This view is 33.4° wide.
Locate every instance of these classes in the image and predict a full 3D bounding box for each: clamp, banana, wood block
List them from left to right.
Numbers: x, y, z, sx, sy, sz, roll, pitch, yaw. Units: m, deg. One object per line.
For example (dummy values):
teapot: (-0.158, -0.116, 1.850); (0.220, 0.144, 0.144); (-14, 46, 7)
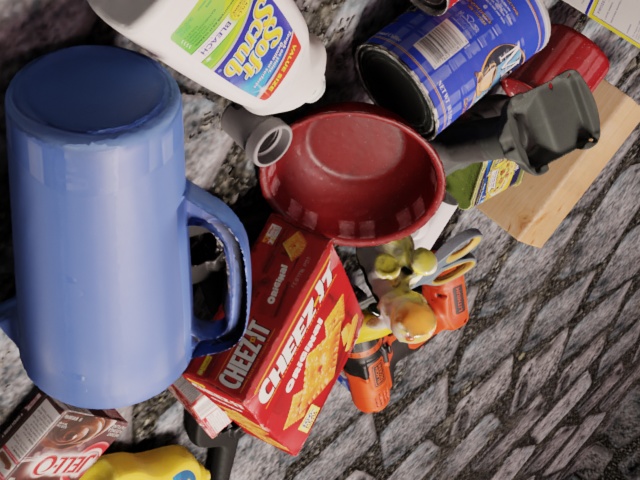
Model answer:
clamp: (-0.087, 0.000, 0.928); (0.120, 0.039, 0.171); (-59, 155, -6)
clamp: (-0.099, 0.206, 1.182); (0.164, 0.036, 0.209); (-48, 151, 3)
banana: (0.012, 0.113, 1.155); (0.198, 0.069, 0.037); (-26, -146, 43)
wood block: (0.282, -0.101, 1.275); (0.206, 0.091, 0.090); (-55, 153, 12)

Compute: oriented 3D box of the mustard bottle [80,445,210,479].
mustard bottle: (-0.179, 0.257, 1.111); (0.096, 0.058, 0.191); (-55, 153, 16)

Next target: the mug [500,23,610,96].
mug: (0.252, -0.176, 1.149); (0.081, 0.093, 0.117); (-53, -176, -2)

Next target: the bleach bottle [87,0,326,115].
bleach bottle: (-0.054, -0.151, 0.749); (0.102, 0.068, 0.250); (-52, 155, 8)

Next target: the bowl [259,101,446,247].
bowl: (0.029, -0.067, 0.932); (0.162, 0.162, 0.055); (98, -1, -48)

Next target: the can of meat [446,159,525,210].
can of meat: (0.185, -0.090, 1.186); (0.083, 0.057, 0.102); (-29, 148, -30)

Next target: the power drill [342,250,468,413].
power drill: (0.094, 0.091, 1.269); (0.187, 0.057, 0.184); (-35, 133, -28)

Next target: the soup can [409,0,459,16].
soup can: (0.115, -0.240, 0.869); (0.102, 0.069, 0.068); (-40, 152, -15)

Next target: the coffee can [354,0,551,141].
coffee can: (0.115, -0.167, 0.927); (0.140, 0.103, 0.103); (-40, 152, -15)

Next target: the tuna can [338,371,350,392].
tuna can: (0.058, 0.154, 1.348); (0.086, 0.034, 0.086); (-35, 150, -24)

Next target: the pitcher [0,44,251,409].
pitcher: (-0.139, -0.006, 0.733); (0.149, 0.145, 0.243); (-27, 144, -31)

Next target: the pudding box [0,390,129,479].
pudding box: (-0.234, 0.179, 0.946); (0.090, 0.039, 0.113); (-49, 154, 2)

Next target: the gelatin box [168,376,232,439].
gelatin box: (-0.125, 0.144, 1.022); (0.030, 0.073, 0.089); (-40, 153, -14)

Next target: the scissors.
scissors: (0.109, 0.034, 1.185); (0.201, 0.016, 0.096); (-14, 145, -40)

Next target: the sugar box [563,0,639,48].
sugar box: (0.301, -0.244, 1.017); (0.048, 0.176, 0.093); (-19, 142, -40)

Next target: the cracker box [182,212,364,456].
cracker box: (-0.032, 0.096, 0.990); (0.164, 0.072, 0.213); (-62, 161, -16)
